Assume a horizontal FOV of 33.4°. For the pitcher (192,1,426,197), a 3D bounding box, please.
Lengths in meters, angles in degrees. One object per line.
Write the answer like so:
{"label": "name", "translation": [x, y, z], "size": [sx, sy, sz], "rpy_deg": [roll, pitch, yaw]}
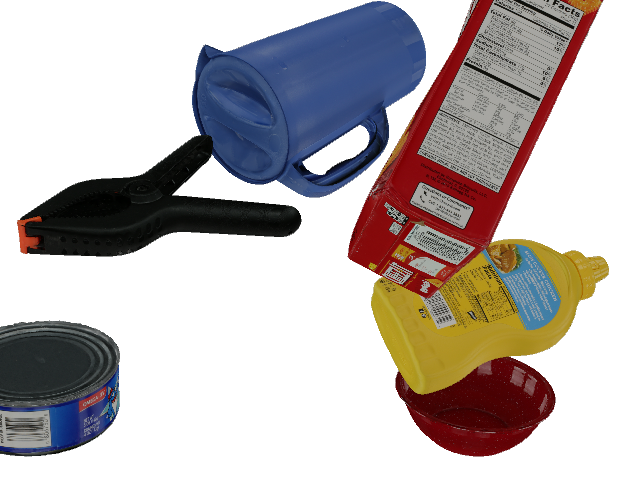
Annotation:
{"label": "pitcher", "translation": [0.004, -0.153, 1.089], "size": [0.145, 0.149, 0.242], "rpy_deg": [16, 35, 41]}

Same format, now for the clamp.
{"label": "clamp", "translation": [-0.131, -0.024, 0.843], "size": [0.209, 0.036, 0.165], "rpy_deg": [-21, 37, -34]}

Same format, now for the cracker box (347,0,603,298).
{"label": "cracker box", "translation": [0.097, -0.083, 0.657], "size": [0.072, 0.213, 0.164], "rpy_deg": [26, -13, 2]}

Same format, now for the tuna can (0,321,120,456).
{"label": "tuna can", "translation": [-0.148, 0.077, 0.562], "size": [0.086, 0.034, 0.086], "rpy_deg": [2, 23, -1]}

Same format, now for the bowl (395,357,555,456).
{"label": "bowl", "translation": [0.155, 0.172, 1.091], "size": [0.162, 0.055, 0.162], "rpy_deg": [2, 24, -1]}

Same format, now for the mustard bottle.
{"label": "mustard bottle", "translation": [0.143, 0.048, 0.849], "size": [0.191, 0.096, 0.058], "rpy_deg": [-18, -32, -14]}
